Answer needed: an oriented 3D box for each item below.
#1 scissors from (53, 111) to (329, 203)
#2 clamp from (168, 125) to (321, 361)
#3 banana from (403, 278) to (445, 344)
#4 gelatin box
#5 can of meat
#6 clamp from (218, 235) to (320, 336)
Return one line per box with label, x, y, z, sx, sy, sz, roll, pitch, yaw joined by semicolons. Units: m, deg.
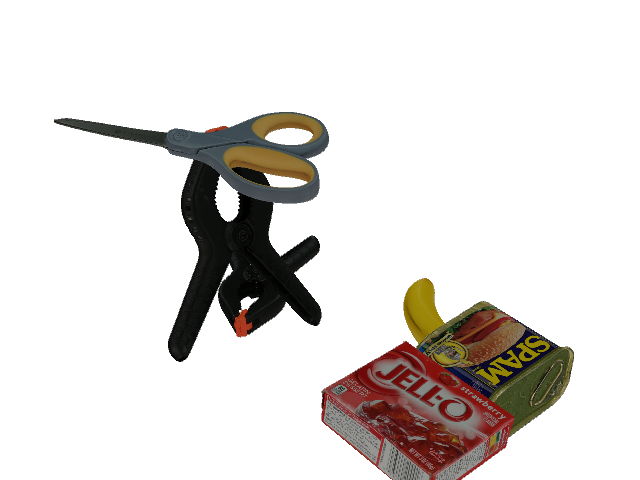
scissors;-0.082;-0.078;0.758;0.202;0.016;0.096;22;47;22
clamp;-0.072;0.000;0.993;0.164;0.210;0.036;-3;0;-37
banana;0.132;0.096;1.209;0.069;0.037;0.198;6;23;-24
gelatin box;0.056;0.104;0.627;0.073;0.030;0.089;-25;45;-36
can of meat;0.129;0.100;0.823;0.101;0.057;0.084;-27;43;-33
clamp;-0.062;0.044;1.236;0.120;0.039;0.171;-6;41;7
